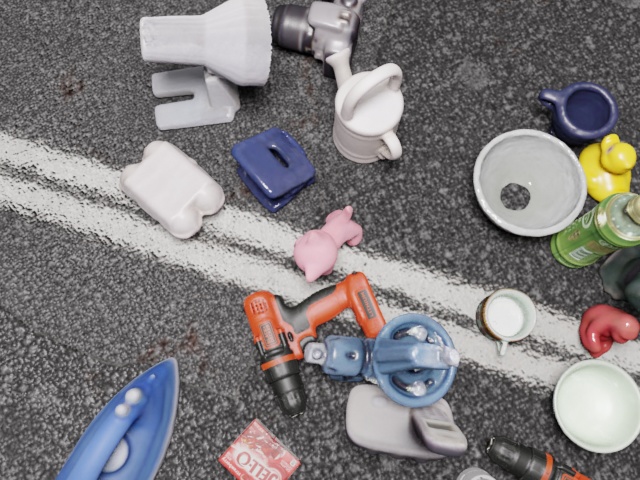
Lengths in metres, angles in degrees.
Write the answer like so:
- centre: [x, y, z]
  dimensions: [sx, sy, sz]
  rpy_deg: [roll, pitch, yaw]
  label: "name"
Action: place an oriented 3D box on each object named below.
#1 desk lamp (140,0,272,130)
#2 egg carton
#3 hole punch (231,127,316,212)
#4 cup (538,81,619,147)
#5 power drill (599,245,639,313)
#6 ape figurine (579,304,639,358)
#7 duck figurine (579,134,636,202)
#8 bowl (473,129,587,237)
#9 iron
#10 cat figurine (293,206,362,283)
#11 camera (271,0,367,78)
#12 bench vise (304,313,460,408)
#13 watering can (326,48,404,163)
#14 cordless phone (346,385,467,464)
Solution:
- centre: [-0.165, -0.255, 0.834]
  dimensions: [0.203, 0.213, 0.118]
  rpy_deg: [-10, 76, -3]
  label: "desk lamp"
- centre: [-0.222, -0.078, 0.864]
  dimensions: [0.150, 0.069, 0.107]
  rpy_deg: [39, 79, 8]
  label: "egg carton"
- centre: [-0.069, -0.115, 0.864]
  dimensions: [0.101, 0.091, 0.108]
  rpy_deg: [-40, 80, -9]
  label: "hole punch"
- centre: [0.382, -0.188, 0.885]
  dimensions: [0.117, 0.095, 0.092]
  rpy_deg: [24, 77, 5]
  label: "cup"
- centre: [0.482, 0.016, 0.779]
  dimensions: [0.075, 0.208, 0.230]
  rpy_deg: [44, 80, 9]
  label: "power drill"
- centre: [0.416, 0.126, 0.811]
  dimensions: [0.078, 0.092, 0.076]
  rpy_deg: [-5, 76, -2]
  label: "ape figurine"
- centre: [0.447, -0.111, 0.872]
  dimensions: [0.077, 0.086, 0.104]
  rpy_deg: [-11, 77, -3]
  label: "duck figurine"
- centre: [0.306, -0.078, 0.868]
  dimensions: [0.167, 0.075, 0.167]
  rpy_deg: [0, 76, -1]
  label: "bowl"
- centre: [-0.270, 0.268, 0.743]
  dimensions: [0.118, 0.141, 0.258]
  rpy_deg: [25, 77, 6]
  label: "iron"
- centre: [0.008, 0.003, 0.823]
  dimensions: [0.067, 0.118, 0.128]
  rpy_deg: [38, 79, 8]
  label: "cat figurine"
- centre: [-0.003, -0.353, 0.918]
  dimensions: [0.136, 0.101, 0.143]
  rpy_deg: [14, 77, 3]
  label: "camera"
- centre: [0.089, 0.162, 0.732]
  dimensions: [0.207, 0.220, 0.121]
  rpy_deg: [-14, 77, -4]
  label: "bench vise"
- centre: [0.065, -0.197, 0.833]
  dimensions: [0.172, 0.194, 0.101]
  rpy_deg: [36, 79, 8]
  label: "watering can"
- centre: [0.108, 0.237, 0.732]
  dimensions: [0.147, 0.185, 0.094]
  rpy_deg: [5, 76, 1]
  label: "cordless phone"
